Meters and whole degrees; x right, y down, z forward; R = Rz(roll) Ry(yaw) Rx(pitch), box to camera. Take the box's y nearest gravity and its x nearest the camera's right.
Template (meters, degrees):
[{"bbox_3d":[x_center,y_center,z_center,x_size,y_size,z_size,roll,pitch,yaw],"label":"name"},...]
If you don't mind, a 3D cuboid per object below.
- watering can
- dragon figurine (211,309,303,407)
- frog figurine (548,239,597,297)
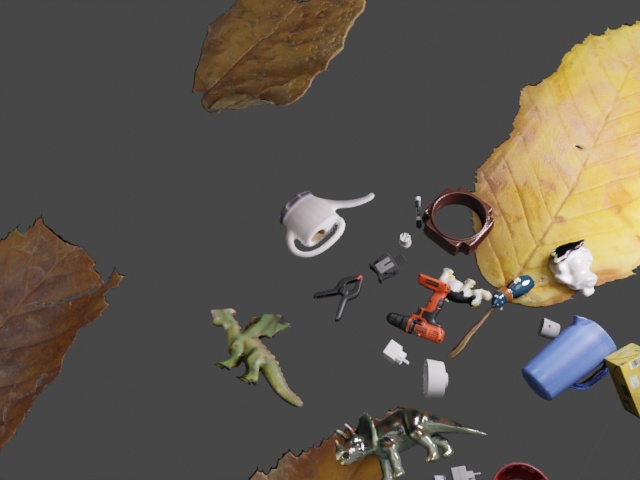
[{"bbox_3d":[0.005,-0.090,1.790,0.350,0.102,0.227,-43,64,-13],"label":"watering can"},{"bbox_3d":[-0.183,0.331,1.606,0.412,0.119,0.247,22,60,17],"label":"dragon figurine"},{"bbox_3d":[0.793,0.091,1.597,0.139,0.122,0.158,-38,100,-20],"label":"frog figurine"}]
